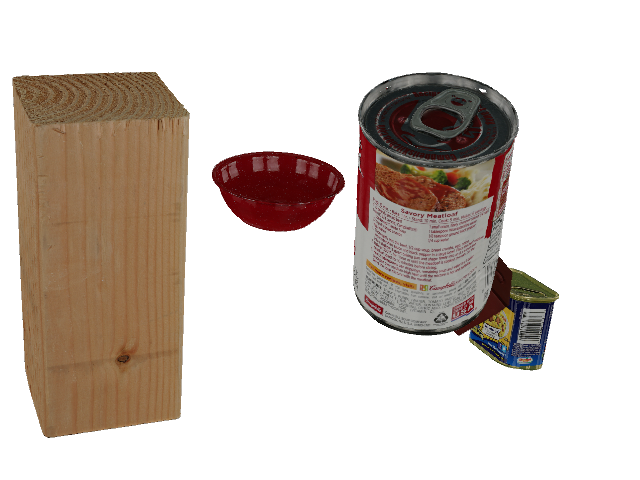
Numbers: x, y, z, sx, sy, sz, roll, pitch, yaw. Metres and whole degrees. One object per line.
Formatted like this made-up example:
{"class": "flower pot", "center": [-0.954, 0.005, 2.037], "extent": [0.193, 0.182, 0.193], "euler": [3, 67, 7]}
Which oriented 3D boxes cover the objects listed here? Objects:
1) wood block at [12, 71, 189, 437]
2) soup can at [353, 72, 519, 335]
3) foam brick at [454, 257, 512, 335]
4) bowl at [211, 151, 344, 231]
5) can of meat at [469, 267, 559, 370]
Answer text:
{"class": "wood block", "center": [-0.137, 0.008, 0.664], "extent": [0.090, 0.206, 0.090], "euler": [-5, 27, -21]}
{"class": "soup can", "center": [0.050, -0.015, 0.485], "extent": [0.068, 0.102, 0.068], "euler": [0, 41, 0]}
{"class": "foam brick", "center": [0.107, 0.024, 0.839], "extent": [0.051, 0.078, 0.053], "euler": [-35, 16, 27]}
{"class": "bowl", "center": [-0.053, -0.055, 1.298], "extent": [0.162, 0.055, 0.162], "euler": [4, 26, -2]}
{"class": "can of meat", "center": [0.206, 0.084, 1.154], "extent": [0.057, 0.084, 0.102], "euler": [2, 16, -22]}
